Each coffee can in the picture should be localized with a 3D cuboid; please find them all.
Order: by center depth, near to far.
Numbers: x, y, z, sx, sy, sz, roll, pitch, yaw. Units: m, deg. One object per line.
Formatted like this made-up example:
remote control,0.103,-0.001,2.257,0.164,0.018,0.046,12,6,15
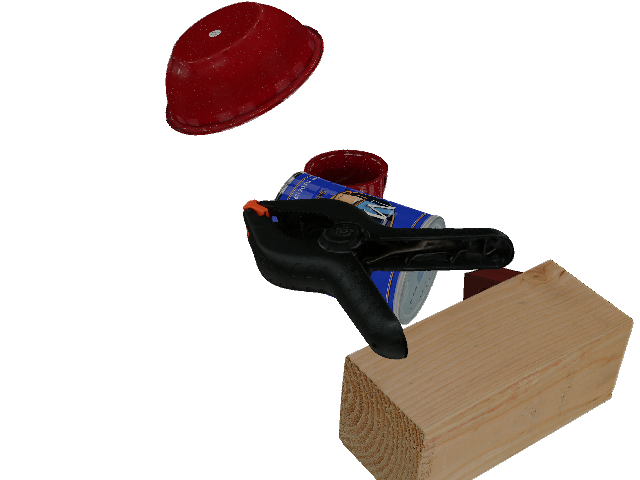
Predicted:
coffee can,0.031,0.006,0.978,0.140,0.103,0.102,20,7,20

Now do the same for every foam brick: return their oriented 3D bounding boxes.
foam brick,0.182,0.071,1.105,0.053,0.078,0.051,13,19,42

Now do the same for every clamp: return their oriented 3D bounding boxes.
clamp,0.015,0.015,0.632,0.172,0.039,0.120,11,31,31

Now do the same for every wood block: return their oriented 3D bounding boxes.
wood block,0.123,0.105,0.803,0.205,0.090,0.091,-22,44,-29

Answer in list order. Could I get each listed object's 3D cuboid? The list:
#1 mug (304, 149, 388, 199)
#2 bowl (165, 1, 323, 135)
mug,0.037,-0.051,1.205,0.093,0.081,0.117,19,36,32
bowl,-0.081,-0.167,0.963,0.162,0.055,0.162,-20,36,15
